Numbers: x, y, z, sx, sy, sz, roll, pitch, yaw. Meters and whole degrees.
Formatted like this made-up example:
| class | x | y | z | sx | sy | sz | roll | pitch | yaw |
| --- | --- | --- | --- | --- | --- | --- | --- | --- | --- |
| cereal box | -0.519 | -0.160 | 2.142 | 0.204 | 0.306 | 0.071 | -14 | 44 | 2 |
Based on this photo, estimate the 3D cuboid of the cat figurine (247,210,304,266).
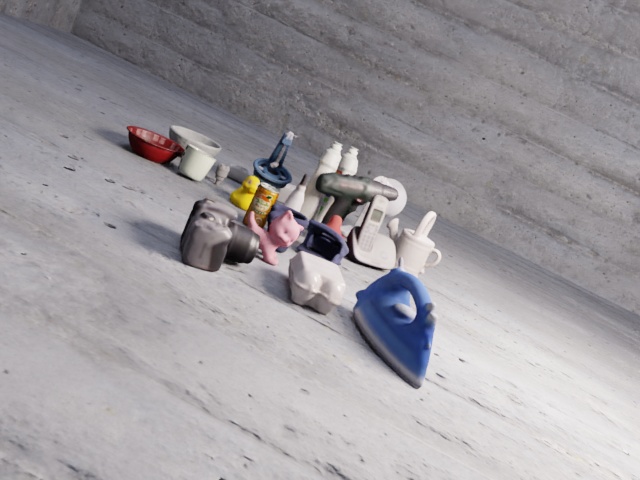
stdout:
| class | x | y | z | sx | sy | sz | roll | pitch | yaw |
| --- | --- | --- | --- | --- | --- | --- | --- | --- | --- |
| cat figurine | -0.099 | -0.017 | 1.188 | 0.128 | 0.118 | 0.067 | 22 | 14 | -17 |

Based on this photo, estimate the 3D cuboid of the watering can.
| class | x | y | z | sx | sy | sz | roll | pitch | yaw |
| --- | --- | --- | --- | --- | --- | --- | --- | --- | --- |
| watering can | 0.263 | 0.002 | 1.610 | 0.173 | 0.194 | 0.101 | 26 | 14 | 1 |

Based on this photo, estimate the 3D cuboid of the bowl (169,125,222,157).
| class | x | y | z | sx | sy | sz | roll | pitch | yaw |
| --- | --- | --- | --- | --- | --- | --- | --- | --- | --- |
| bowl | -0.389 | -0.283 | 1.747 | 0.167 | 0.075 | 0.167 | 24 | 14 | -6 |

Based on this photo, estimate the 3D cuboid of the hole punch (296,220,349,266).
| class | x | y | z | sx | sy | sz | roll | pitch | yaw |
| --- | --- | --- | --- | --- | --- | --- | --- | --- | --- |
| hole punch | 0.013 | 0.005 | 1.367 | 0.108 | 0.091 | 0.101 | 30 | 14 | 18 |

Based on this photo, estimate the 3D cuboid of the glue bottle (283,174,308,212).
| class | x | y | z | sx | sy | sz | roll | pitch | yaw |
| --- | --- | --- | --- | --- | --- | --- | --- | --- | --- |
| glue bottle | -0.066 | -0.078 | 1.360 | 0.037 | 0.173 | 0.078 | 28 | 14 | 8 |

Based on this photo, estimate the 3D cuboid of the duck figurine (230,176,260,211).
| class | x | y | z | sx | sy | sz | roll | pitch | yaw |
| --- | --- | --- | --- | --- | --- | --- | --- | --- | --- |
| duck figurine | -0.189 | -0.130 | 1.516 | 0.078 | 0.086 | 0.104 | 20 | 15 | -24 |

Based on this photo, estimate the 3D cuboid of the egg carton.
| class | x | y | z | sx | sy | sz | roll | pitch | yaw |
| --- | --- | --- | --- | --- | --- | --- | --- | --- | --- |
| egg carton | -0.009 | 0.080 | 1.094 | 0.107 | 0.069 | 0.150 | 22 | 14 | -14 |

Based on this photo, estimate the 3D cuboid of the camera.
| class | x | y | z | sx | sy | sz | roll | pitch | yaw |
| --- | --- | --- | --- | --- | --- | --- | --- | --- | --- |
| camera | -0.176 | -0.007 | 1.050 | 0.137 | 0.101 | 0.143 | 21 | 14 | -20 |

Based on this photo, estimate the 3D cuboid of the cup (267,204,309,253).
| class | x | y | z | sx | sy | sz | roll | pitch | yaw |
| --- | --- | --- | --- | --- | --- | --- | --- | --- | --- |
| cup | -0.089 | -0.021 | 1.272 | 0.091 | 0.095 | 0.118 | 33 | 15 | 27 |

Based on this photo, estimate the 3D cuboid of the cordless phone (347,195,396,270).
| class | x | y | z | sx | sy | sz | roll | pitch | yaw |
| --- | --- | --- | --- | --- | --- | --- | --- | --- | --- |
| cordless phone | 0.158 | -0.019 | 1.519 | 0.148 | 0.185 | 0.094 | 17 | 16 | -33 |

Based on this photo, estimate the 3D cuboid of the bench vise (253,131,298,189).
| class | x | y | z | sx | sy | sz | roll | pitch | yaw |
| --- | --- | --- | --- | --- | --- | --- | --- | --- | --- |
| bench vise | -0.143 | -0.229 | 1.682 | 0.122 | 0.220 | 0.206 | 18 | 16 | -31 |

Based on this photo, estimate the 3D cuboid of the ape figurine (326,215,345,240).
| class | x | y | z | sx | sy | sz | roll | pitch | yaw |
| --- | --- | --- | --- | --- | --- | --- | --- | --- | --- |
| ape figurine | 0.031 | -0.021 | 1.497 | 0.077 | 0.092 | 0.076 | 29 | 14 | 13 |

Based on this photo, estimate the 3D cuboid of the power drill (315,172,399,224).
| class | x | y | z | sx | sy | sz | roll | pitch | yaw |
| --- | --- | --- | --- | --- | --- | --- | --- | --- | --- |
| power drill | 0.078 | -0.083 | 1.563 | 0.230 | 0.208 | 0.075 | 21 | 14 | -21 |

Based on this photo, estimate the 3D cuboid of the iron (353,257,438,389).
| class | x | y | z | sx | sy | sz | roll | pitch | yaw |
| --- | --- | --- | --- | --- | --- | --- | --- | --- | --- |
| iron | 0.158 | 0.136 | 1.033 | 0.119 | 0.141 | 0.257 | 20 | 15 | -23 |

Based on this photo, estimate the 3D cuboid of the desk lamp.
| class | x | y | z | sx | sy | sz | roll | pitch | yaw |
| --- | --- | --- | --- | --- | --- | --- | --- | --- | --- |
| desk lamp | 0.169 | -0.095 | 1.761 | 0.117 | 0.213 | 0.204 | 30 | 14 | 19 |
